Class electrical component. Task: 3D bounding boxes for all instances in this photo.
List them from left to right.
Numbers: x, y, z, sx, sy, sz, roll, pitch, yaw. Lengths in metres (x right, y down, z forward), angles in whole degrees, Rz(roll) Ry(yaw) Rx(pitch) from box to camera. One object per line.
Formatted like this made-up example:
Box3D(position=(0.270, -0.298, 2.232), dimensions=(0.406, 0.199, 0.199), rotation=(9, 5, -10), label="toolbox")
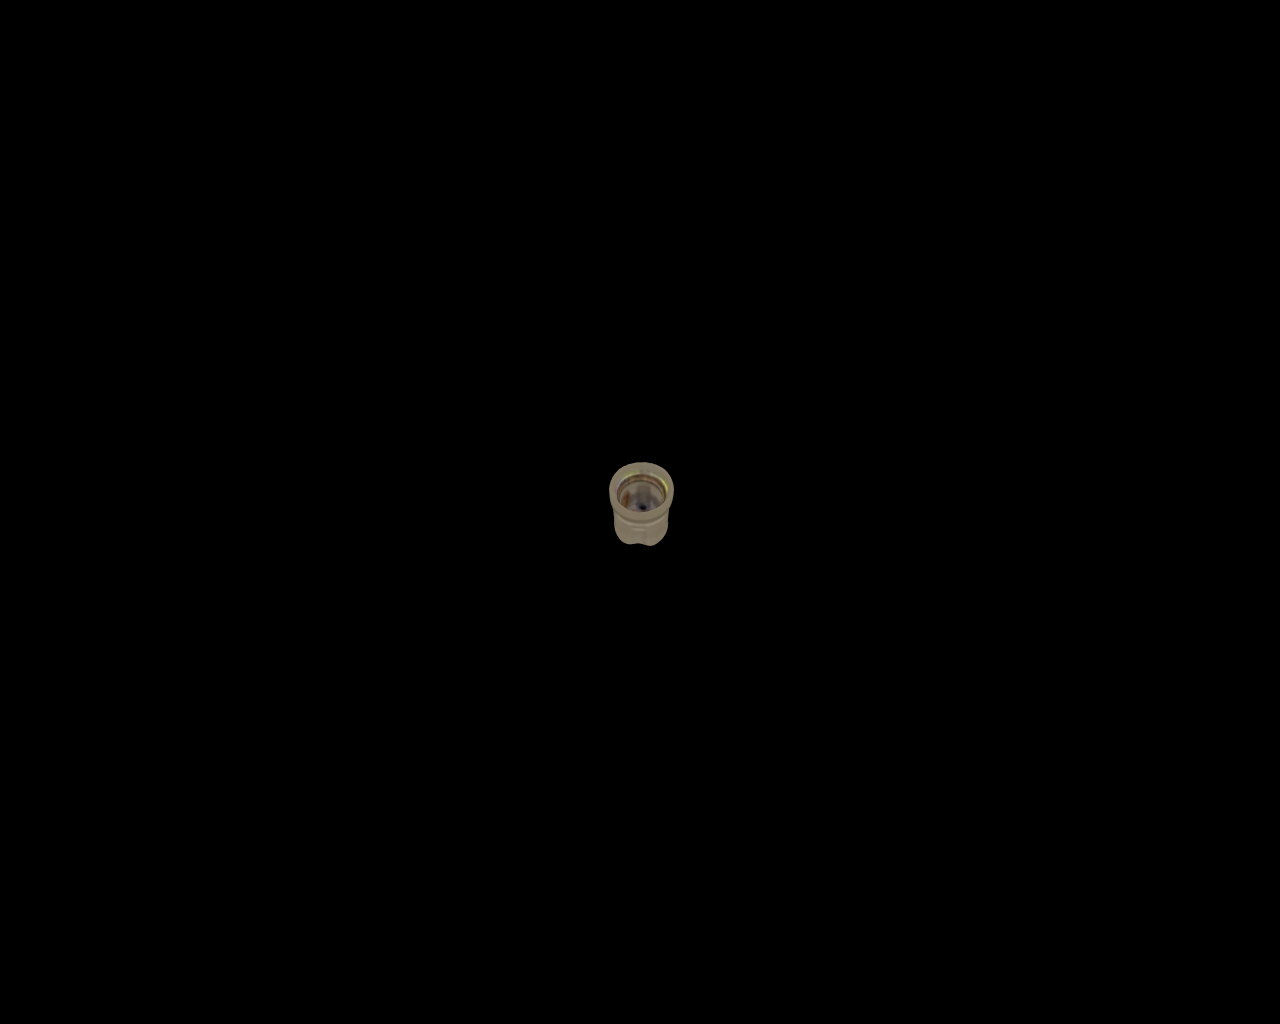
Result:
Box3D(position=(0.001, -0.003, 0.650), dimensions=(0.040, 0.040, 0.046), rotation=(0, -34, 0), label="electrical component")
